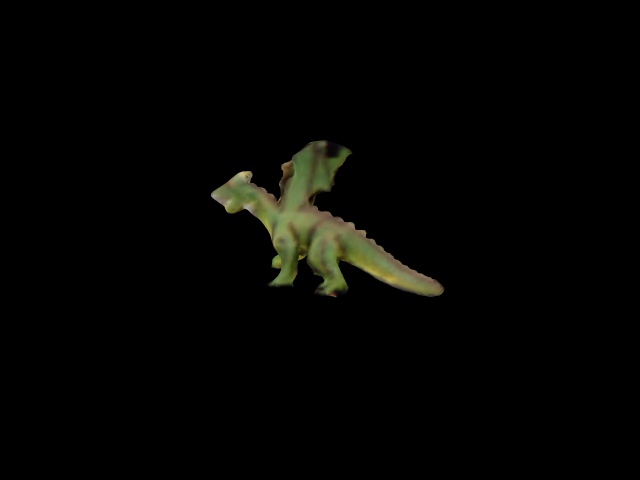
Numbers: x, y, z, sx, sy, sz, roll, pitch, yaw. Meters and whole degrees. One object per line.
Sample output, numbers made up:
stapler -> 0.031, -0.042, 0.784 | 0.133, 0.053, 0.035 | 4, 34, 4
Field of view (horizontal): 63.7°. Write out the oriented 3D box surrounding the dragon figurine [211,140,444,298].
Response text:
dragon figurine -> 0.003, -0.043, 0.850 | 0.410, 0.241, 0.123 | 4, 8, 22
